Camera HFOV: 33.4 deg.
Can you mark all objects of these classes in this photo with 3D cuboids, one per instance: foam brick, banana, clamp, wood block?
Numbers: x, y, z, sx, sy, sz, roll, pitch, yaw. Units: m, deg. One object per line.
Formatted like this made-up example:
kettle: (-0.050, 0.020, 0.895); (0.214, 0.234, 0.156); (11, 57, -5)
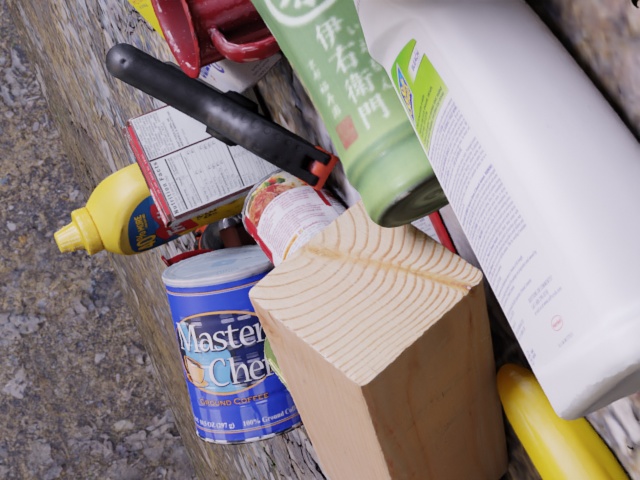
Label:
foam brick: (-0.053, 0.004, 0.965); (0.053, 0.051, 0.078); (68, 165, -2)
banana: (0.146, 0.149, 0.545); (0.198, 0.037, 0.070); (63, 164, 13)
clamp: (-0.070, -0.090, 0.753); (0.171, 0.039, 0.120); (29, -168, 16)
wood block: (0.043, 0.086, 0.620); (0.091, 0.090, 0.206); (37, 158, 36)

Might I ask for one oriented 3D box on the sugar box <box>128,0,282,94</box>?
sugar box: (-0.112, -0.183, 0.789); (0.176, 0.048, 0.093); (48, 170, -17)

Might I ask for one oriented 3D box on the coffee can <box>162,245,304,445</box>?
coffee can: (-0.066, 0.084, 0.881); (0.103, 0.102, 0.140); (-160, 57, -69)

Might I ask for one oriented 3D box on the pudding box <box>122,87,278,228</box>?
pudding box: (-0.091, -0.072, 0.868); (0.090, 0.113, 0.039); (66, 161, 0)

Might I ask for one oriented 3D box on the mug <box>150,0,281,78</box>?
mug: (-0.057, -0.156, 0.694); (0.117, 0.081, 0.093); (54, 160, 40)

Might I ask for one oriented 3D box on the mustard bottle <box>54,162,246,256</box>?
mustard bottle: (-0.137, -0.035, 0.926); (0.058, 0.191, 0.096); (59, 163, 26)

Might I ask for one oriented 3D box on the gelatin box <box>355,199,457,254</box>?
gelatin box: (0.050, 0.003, 0.663); (0.073, 0.030, 0.089); (66, 164, 3)

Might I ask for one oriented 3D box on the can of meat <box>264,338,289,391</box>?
can of meat: (0.016, 0.090, 0.771); (0.057, 0.083, 0.102); (-63, 32, 10)

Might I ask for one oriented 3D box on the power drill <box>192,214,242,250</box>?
power drill: (-0.134, -0.049, 1.145); (0.188, 0.057, 0.185); (64, 162, 11)

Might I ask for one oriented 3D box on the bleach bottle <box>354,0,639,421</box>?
bleach bottle: (0.075, -0.055, 0.447); (0.103, 0.068, 0.251); (105, 141, -65)

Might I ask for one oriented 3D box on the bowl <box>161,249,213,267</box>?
bowl: (-0.086, 0.063, 1.049); (0.162, 0.055, 0.162); (50, 173, 9)

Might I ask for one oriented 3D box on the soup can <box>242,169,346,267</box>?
soup can: (-0.005, 0.001, 0.773); (0.102, 0.068, 0.068); (51, 158, 44)
